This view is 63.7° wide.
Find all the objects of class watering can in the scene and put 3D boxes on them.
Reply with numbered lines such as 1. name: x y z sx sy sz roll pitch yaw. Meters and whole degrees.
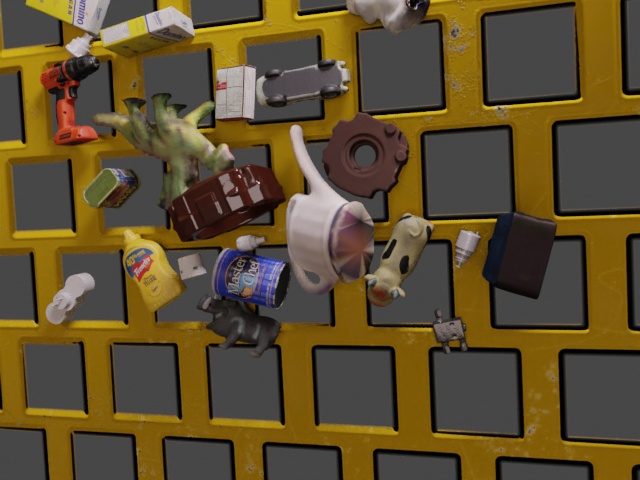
1. watering can: 0.003 -0.051 1.014 0.225 0.104 0.345 11 106 49

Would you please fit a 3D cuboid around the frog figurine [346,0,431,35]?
1. frog figurine: 0.133 -0.471 1.015 0.158 0.124 0.136 -8 102 49

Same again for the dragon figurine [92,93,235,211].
1. dragon figurine: -0.341 -0.182 1.115 0.409 0.123 0.242 -2 93 31
